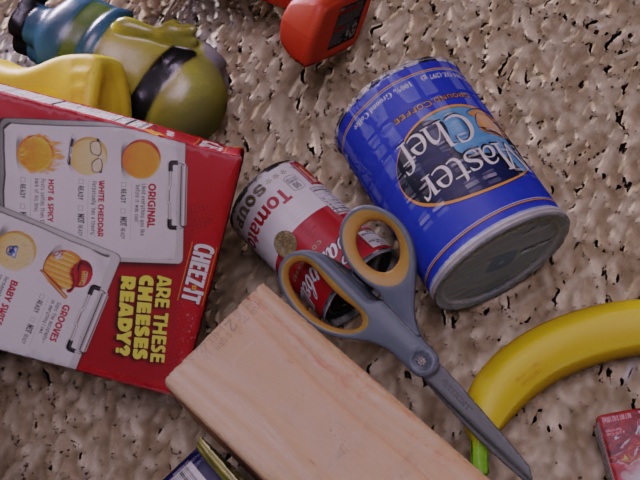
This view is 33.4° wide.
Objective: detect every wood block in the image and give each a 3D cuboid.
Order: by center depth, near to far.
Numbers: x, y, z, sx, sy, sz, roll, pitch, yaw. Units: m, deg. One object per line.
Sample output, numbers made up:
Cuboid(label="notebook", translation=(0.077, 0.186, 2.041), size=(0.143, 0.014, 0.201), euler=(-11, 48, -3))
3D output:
Cuboid(label="wood block", translation=(0.013, 0.134, 0.654), size=(0.206, 0.091, 0.090), euler=(40, 76, 22))

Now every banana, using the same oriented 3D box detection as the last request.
Cuboid(label="banana", translation=(0.167, 0.080, 0.689), size=(0.197, 0.037, 0.070), euler=(-29, 68, -6))

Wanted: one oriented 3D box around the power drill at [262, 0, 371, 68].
Cuboid(label="power drill", translation=(-0.067, -0.197, 0.799), size=(0.188, 0.057, 0.184), euler=(30, 34, 15))

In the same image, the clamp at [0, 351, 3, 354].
Cuboid(label="clamp", translation=(-0.233, 0.030, 0.770), size=(0.171, 0.039, 0.120), euler=(-26, 57, -12))

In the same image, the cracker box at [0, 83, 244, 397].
Cuboid(label="cracker box", translation=(-0.171, -0.007, 0.695), size=(0.213, 0.072, 0.164), euler=(15, 101, -4))

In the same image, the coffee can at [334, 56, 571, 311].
Cuboid(label="coffee can", translation=(0.086, -0.038, 0.719), size=(0.102, 0.103, 0.140), euler=(-28, 64, -6))

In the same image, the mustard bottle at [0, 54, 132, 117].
Cuboid(label="mustard bottle", translation=(-0.231, -0.085, 0.781), size=(0.192, 0.058, 0.096), euler=(3, 96, 24))

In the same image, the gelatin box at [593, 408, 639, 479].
Cuboid(label="gelatin box", translation=(0.222, 0.137, 0.657), size=(0.089, 0.030, 0.073), euler=(-12, 64, 3))

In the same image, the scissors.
Cuboid(label="scissors", translation=(0.068, 0.054, 0.661), size=(0.202, 0.016, 0.096), euler=(32, 93, 11))

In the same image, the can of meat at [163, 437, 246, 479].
Cuboid(label="can of meat", translation=(-0.076, 0.175, 0.643), size=(0.084, 0.102, 0.057), euler=(-41, 65, -10))

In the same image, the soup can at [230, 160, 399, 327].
Cuboid(label="soup can", translation=(-0.005, 0.001, 0.733), size=(0.068, 0.068, 0.102), euler=(-41, 66, -12))
